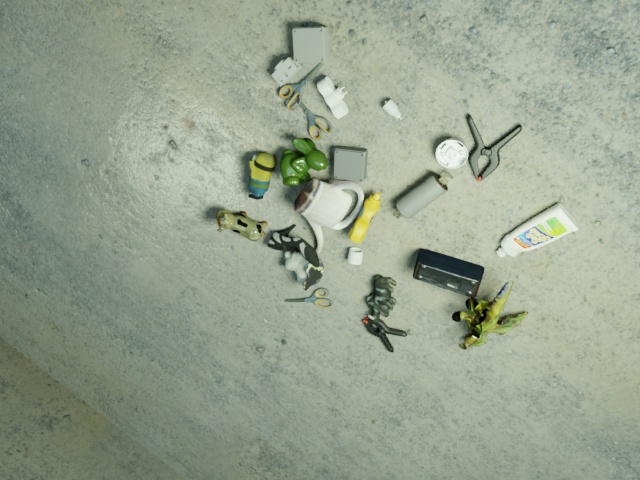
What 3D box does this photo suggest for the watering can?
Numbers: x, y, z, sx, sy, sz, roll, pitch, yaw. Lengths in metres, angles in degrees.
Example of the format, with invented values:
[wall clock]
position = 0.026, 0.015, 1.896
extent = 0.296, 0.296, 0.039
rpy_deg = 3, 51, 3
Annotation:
[watering can]
position = 0.006, -0.093, 1.842
extent = 0.223, 0.106, 0.341
rpy_deg = 25, 125, -20

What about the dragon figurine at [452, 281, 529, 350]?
[dragon figurine]
position = 0.599, 0.260, 1.746
extent = 0.401, 0.243, 0.125
rpy_deg = -57, 43, 43

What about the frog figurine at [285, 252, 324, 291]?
[frog figurine]
position = -0.065, 0.102, 1.984
extent = 0.161, 0.124, 0.134
rpy_deg = 35, 138, 46
